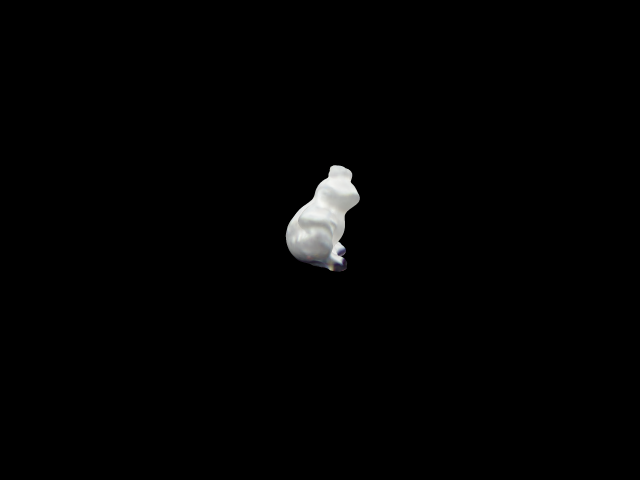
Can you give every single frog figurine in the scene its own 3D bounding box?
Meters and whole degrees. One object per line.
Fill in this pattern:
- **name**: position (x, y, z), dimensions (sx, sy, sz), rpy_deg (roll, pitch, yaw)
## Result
- **frog figurine**: position (0.003, -0.043, 0.850), dimensions (0.123, 0.157, 0.139), rpy_deg (5, 17, 18)
